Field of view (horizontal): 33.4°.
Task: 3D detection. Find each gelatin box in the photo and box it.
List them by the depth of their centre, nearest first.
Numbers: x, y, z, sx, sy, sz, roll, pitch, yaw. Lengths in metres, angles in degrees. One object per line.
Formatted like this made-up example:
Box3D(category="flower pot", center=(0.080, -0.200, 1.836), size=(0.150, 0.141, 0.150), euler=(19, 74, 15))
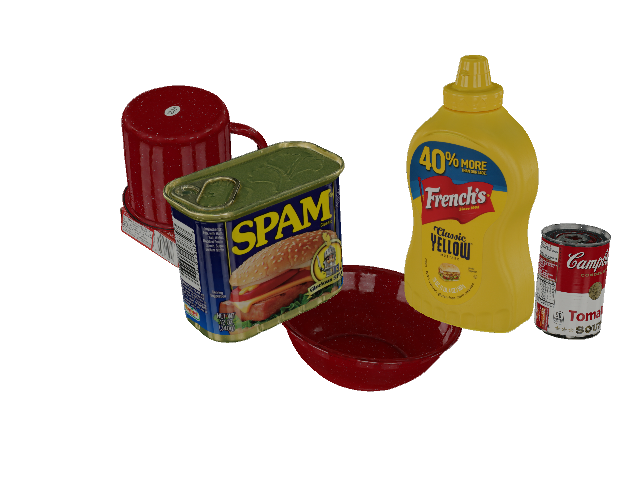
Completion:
Box3D(category="gelatin box", center=(-0.138, -0.015, 1.030), size=(0.089, 0.030, 0.073), euler=(30, 37, 34))

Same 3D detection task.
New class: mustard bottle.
Box3D(category="mustard bottle", center=(0.106, -0.035, 0.755), size=(0.096, 0.192, 0.058), euler=(16, 27, 38))

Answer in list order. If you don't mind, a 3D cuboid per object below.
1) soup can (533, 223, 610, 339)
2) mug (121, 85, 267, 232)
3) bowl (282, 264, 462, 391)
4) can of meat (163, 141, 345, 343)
Box3D(category="soup can", center=(0.253, 0.041, 1.077), size=(0.068, 0.102, 0.068), euler=(1, 18, -1))
Box3D(category="mug", center=(-0.098, -0.066, 0.825), size=(0.117, 0.081, 0.093), euler=(1, 39, 0))
Box3D(category="bowl", center=(0.038, 0.082, 0.924), size=(0.162, 0.055, 0.162), euler=(5, 27, -3))
Box3D(category="can of meat", center=(-0.034, 0.000, 0.612), size=(0.101, 0.084, 0.058), euler=(-23, 34, -32))
